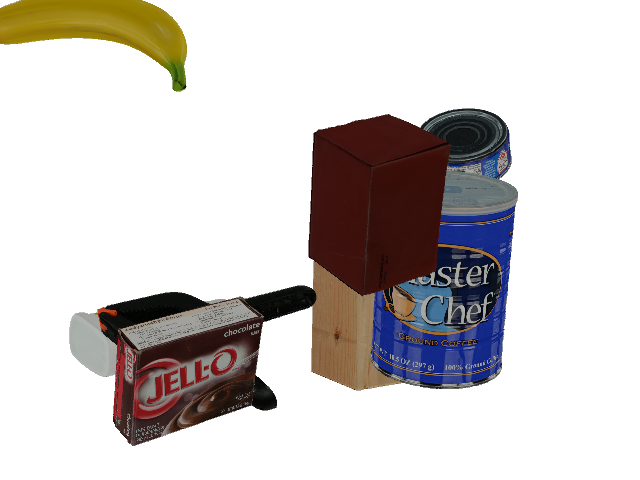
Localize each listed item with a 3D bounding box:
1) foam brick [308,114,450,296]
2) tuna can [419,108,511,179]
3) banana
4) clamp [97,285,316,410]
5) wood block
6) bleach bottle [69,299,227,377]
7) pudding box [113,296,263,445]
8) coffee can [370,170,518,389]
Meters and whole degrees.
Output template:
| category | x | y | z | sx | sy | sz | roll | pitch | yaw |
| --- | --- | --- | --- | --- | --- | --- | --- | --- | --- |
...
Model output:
| category | x | y | z | sx | sy | sz | roll | pitch | yaw |
| --- | --- | --- | --- | --- | --- | --- | --- | --- | --- |
| foam brick | 0.029 | -0.020 | 0.562 | 0.052 | 0.078 | 0.051 | -16 | 35 | -31 |
| tuna can | 0.129 | -0.084 | 0.969 | 0.086 | 0.034 | 0.086 | -8 | 39 | 6 |
| banana | -0.184 | -0.171 | 0.859 | 0.198 | 0.069 | 0.037 | 15 | -39 | 18 |
| clamp | -0.116 | 0.095 | 1.024 | 0.210 | 0.036 | 0.164 | 2 | 36 | 6 |
| wood block | 0.051 | 0.048 | 1.170 | 0.090 | 0.206 | 0.091 | -4 | 10 | -35 |
| bleach bottle | -0.204 | 0.118 | 1.443 | 0.250 | 0.068 | 0.103 | -11 | 25 | -41 |
| pudding box | -0.103 | 0.099 | 0.826 | 0.113 | 0.090 | 0.039 | -16 | 39 | -36 |
| coffee can | 0.091 | 0.027 | 0.806 | 0.103 | 0.140 | 0.103 | 2 | 18 | -1 |
